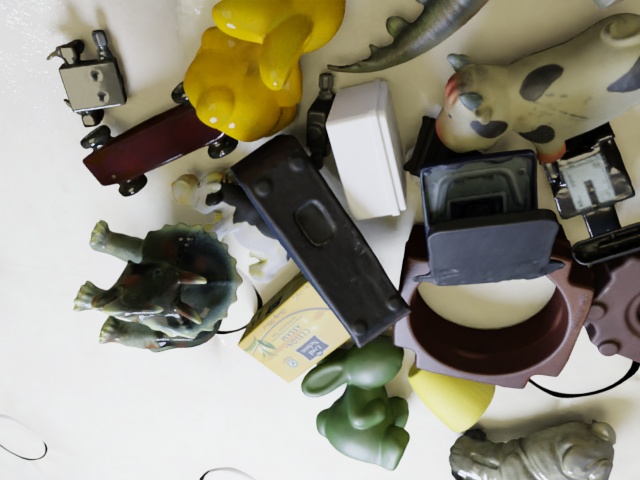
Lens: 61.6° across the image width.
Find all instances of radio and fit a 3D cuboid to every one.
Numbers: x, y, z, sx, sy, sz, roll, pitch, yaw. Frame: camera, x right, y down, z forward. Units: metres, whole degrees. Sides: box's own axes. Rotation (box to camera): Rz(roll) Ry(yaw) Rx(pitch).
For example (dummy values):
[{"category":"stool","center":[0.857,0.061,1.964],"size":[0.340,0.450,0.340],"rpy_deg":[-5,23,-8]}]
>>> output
[{"category":"radio","center":[-0.001,-0.002,0.573],"size":[0.073,0.131,0.229],"rpy_deg":[-37,102,-4]}]

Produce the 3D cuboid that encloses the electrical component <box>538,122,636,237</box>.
[{"category":"electrical component","center":[0.276,-0.054,0.546],"size":[0.075,0.048,0.119],"rpy_deg":[-24,114,29]}]

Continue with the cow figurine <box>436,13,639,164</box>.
[{"category":"cow figurine","center":[0.196,-0.131,0.476],"size":[0.195,0.085,0.127],"rpy_deg":[-21,142,28]}]

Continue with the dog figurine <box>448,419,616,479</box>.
[{"category":"dog figurine","center":[0.290,0.295,0.752],"size":[0.191,0.121,0.172],"rpy_deg":[22,93,21]}]

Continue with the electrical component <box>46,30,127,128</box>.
[{"category":"electrical component","center":[-0.268,-0.184,0.620],"size":[0.078,0.045,0.102],"rpy_deg":[-17,123,-7]}]

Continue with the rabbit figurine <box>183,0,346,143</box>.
[{"category":"rabbit figurine","center":[-0.050,-0.185,0.507],"size":[0.173,0.162,0.122],"rpy_deg":[-40,93,15]}]

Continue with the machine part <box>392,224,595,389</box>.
[{"category":"machine part","center":[0.192,0.067,0.627],"size":[0.201,0.087,0.201],"rpy_deg":[9,123,9]}]

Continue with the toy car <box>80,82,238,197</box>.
[{"category":"toy car","center":[-0.190,-0.118,0.634],"size":[0.202,0.053,0.089],"rpy_deg":[-19,126,21]}]

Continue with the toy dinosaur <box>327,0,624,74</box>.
[{"category":"toy dinosaur","center":[0.177,-0.276,0.402],"size":[0.198,0.105,0.471],"rpy_deg":[38,126,-2]}]

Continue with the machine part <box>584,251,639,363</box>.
[{"category":"machine part","center":[0.380,0.066,0.592],"size":[0.179,0.056,0.179],"rpy_deg":[6,123,10]}]

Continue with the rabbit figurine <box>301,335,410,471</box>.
[{"category":"rabbit figurine","center":[0.062,0.205,0.759],"size":[0.159,0.121,0.170],"rpy_deg":[14,107,15]}]

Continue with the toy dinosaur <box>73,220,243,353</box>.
[{"category":"toy dinosaur","center":[-0.191,0.088,0.702],"size":[0.192,0.131,0.404],"rpy_deg":[14,157,5]}]

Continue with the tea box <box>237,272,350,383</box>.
[{"category":"tea box","center":[-0.022,0.109,0.726],"size":[0.098,0.068,0.169],"rpy_deg":[38,123,-9]}]

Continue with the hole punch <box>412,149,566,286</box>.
[{"category":"hole punch","center":[0.151,-0.017,0.501],"size":[0.142,0.092,0.115],"rpy_deg":[-9,145,8]}]

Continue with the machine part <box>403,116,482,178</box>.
[{"category":"machine part","center":[0.155,-0.070,0.554],"size":[0.139,0.084,0.039],"rpy_deg":[28,154,-12]}]

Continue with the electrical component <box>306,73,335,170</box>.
[{"category":"electrical component","center":[0.002,-0.125,0.567],"size":[0.021,0.063,0.093],"rpy_deg":[10,124,10]}]

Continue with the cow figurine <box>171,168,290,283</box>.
[{"category":"cow figurine","center":[-0.095,-0.034,0.653],"size":[0.167,0.068,0.098],"rpy_deg":[41,118,-16]}]
